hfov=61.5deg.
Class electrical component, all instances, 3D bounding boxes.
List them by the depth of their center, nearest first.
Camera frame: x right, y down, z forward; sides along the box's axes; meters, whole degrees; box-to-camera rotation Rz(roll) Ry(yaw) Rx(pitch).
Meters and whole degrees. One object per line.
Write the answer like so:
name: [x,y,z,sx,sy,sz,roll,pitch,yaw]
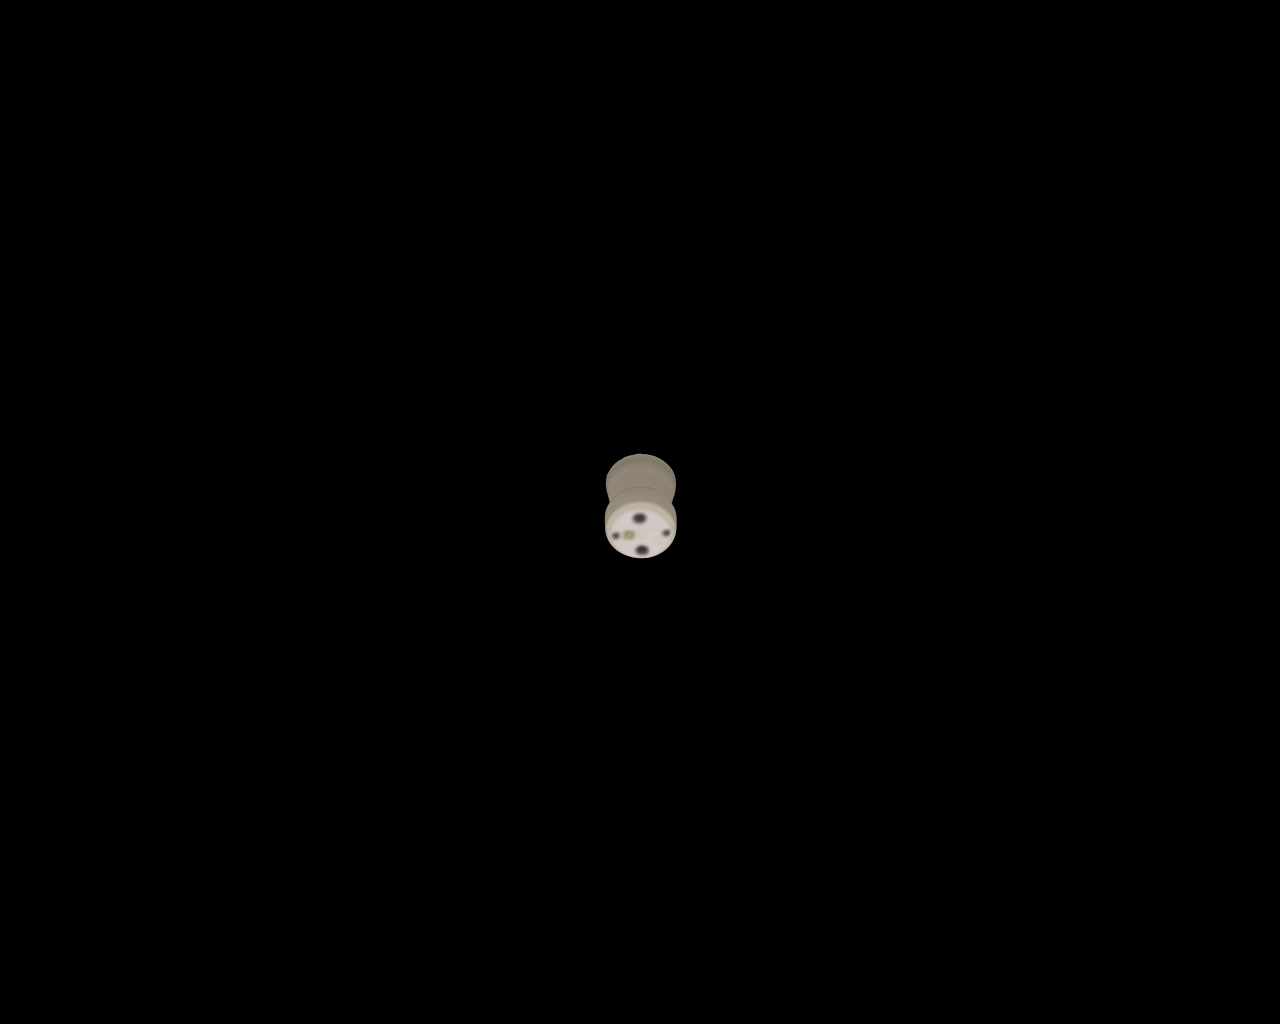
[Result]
electrical component: [0.001,-0.003,0.650,0.045,0.044,0.055,0,36,0]
